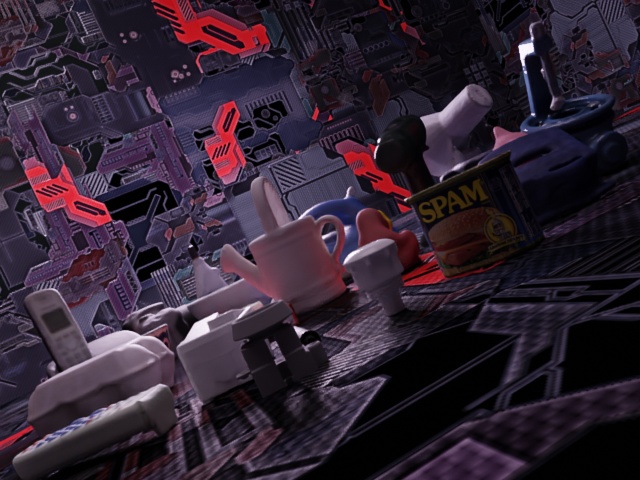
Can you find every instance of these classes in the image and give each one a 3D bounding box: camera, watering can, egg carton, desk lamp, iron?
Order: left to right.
[{"bbox_3d":[-0.236,0.162,0.631,0.150,0.069,0.107,-25,1,1],"label":"egg carton"},{"bbox_3d":[-0.269,0.156,1.027,0.137,0.101,0.142,-26,1,-43],"label":"camera"},{"bbox_3d":[-0.055,0.006,0.792,0.173,0.194,0.101,-25,1,-10],"label":"watering can"},{"bbox_3d":[0.009,0.003,0.974,0.259,0.141,0.118,-26,1,-40],"label":"iron"},{"bbox_3d":[0.275,-0.162,1.053,0.118,0.213,0.202,-26,1,-38],"label":"desk lamp"}]

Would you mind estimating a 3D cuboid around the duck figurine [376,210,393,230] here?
[{"bbox_3d":[0.095,-0.005,0.864,0.077,0.086,0.105,-25,1,24],"label":"duck figurine"}]

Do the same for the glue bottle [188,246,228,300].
[{"bbox_3d":[-0.216,0.090,1.122,0.078,0.173,0.037,-26,1,-33],"label":"glue bottle"}]

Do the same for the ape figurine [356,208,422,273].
[{"bbox_3d":[0.076,0.002,0.716,0.076,0.092,0.077,-26,1,-44],"label":"ape figurine"}]

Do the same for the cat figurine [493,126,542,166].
[{"bbox_3d":[0.276,-0.106,0.775,0.067,0.118,0.128,-24,1,38],"label":"cat figurine"}]

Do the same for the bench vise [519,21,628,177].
[{"bbox_3d":[0.314,-0.181,0.808,0.122,0.220,0.207,-25,1,-20],"label":"bench vise"}]

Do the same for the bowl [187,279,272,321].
[{"bbox_3d":[-0.143,0.111,1.008,0.167,0.075,0.167,-25,1,1],"label":"bowl"}]

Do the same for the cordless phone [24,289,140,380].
[{"bbox_3d":[-0.340,0.144,0.848,0.094,0.185,0.148,-24,1,37],"label":"cordless phone"}]

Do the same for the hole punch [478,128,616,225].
[{"bbox_3d":[0.236,-0.071,0.613,0.108,0.091,0.101,-25,1,6],"label":"hole punch"}]

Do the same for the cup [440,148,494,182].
[{"bbox_3d":[0.265,-0.090,0.933,0.117,0.095,0.092,-25,1,9],"label":"cup"}]

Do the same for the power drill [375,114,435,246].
[{"bbox_3d":[0.161,-0.104,0.921,0.075,0.208,0.230,-25,1,24],"label":"power drill"}]
